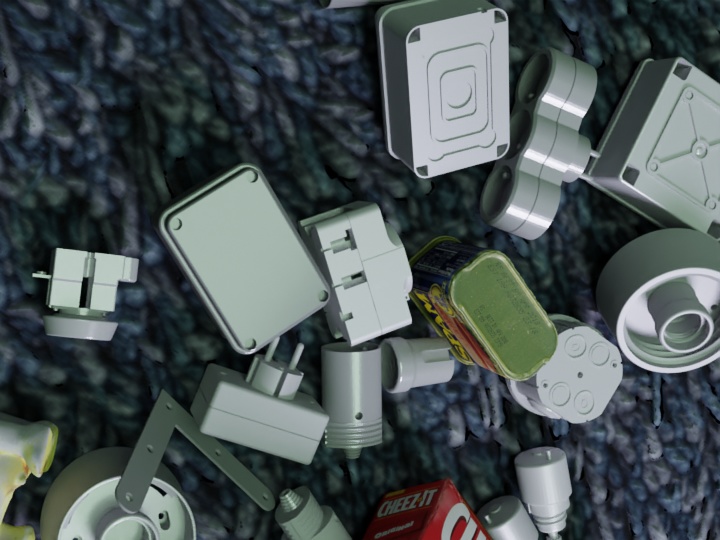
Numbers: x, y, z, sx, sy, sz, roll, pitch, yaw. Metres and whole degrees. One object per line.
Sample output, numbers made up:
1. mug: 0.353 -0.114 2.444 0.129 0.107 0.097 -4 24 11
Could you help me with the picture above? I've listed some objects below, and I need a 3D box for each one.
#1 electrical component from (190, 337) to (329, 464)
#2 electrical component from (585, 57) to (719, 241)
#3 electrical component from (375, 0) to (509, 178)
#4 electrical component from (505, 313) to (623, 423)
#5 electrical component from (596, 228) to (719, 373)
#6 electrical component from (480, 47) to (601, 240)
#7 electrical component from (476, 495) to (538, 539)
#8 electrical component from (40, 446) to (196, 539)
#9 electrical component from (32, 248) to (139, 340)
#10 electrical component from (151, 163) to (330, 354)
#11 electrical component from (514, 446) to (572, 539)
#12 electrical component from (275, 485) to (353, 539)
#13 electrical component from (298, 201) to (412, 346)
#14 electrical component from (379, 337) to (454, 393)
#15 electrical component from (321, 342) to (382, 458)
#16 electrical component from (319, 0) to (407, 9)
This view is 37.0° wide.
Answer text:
1. electrical component: -0.063 0.082 0.746 0.083 0.047 0.075 21 94 -20
2. electrical component: 0.248 -0.092 0.836 0.109 0.056 0.108 28 86 -20
3. electrical component: 0.057 -0.130 0.746 0.078 0.057 0.113 -16 123 -16
4. electrical component: 0.156 0.076 0.824 0.080 0.051 0.080 -2 96 -19
5. electrical component: 0.240 0.029 0.819 0.108 0.060 0.108 -1 124 -2
6. electrical component: 0.147 -0.088 0.803 0.074 0.052 0.138 19 89 -21
7. electrical component: 0.120 0.211 0.832 0.040 0.040 0.078 -34 106 -13
8. electrical component: -0.159 0.173 0.715 0.099 0.064 0.099 -1 94 -22
9. electrical component: -0.181 0.017 0.703 0.066 0.048 0.055 7 86 -20
10. electrical component: -0.080 -0.009 0.729 0.078 0.057 0.113 -34 105 -13
11. electrical component: 0.145 0.174 0.837 0.040 0.040 0.078 -15 100 -18
12. electrical component: -0.033 0.191 0.774 0.043 0.043 0.081 -35 106 -13
13. electrical component: 0.000 0.000 0.762 0.056 0.050 0.089 -20 102 -16
14. electrical component: 0.041 0.068 0.790 0.046 0.040 0.040 -5 97 -24
15. electrical component: -0.006 0.095 0.774 0.043 0.043 0.081 -3 97 -19
16. electrical component: 0.009 -0.224 0.745 0.077 0.043 0.079 -9 99 -19
